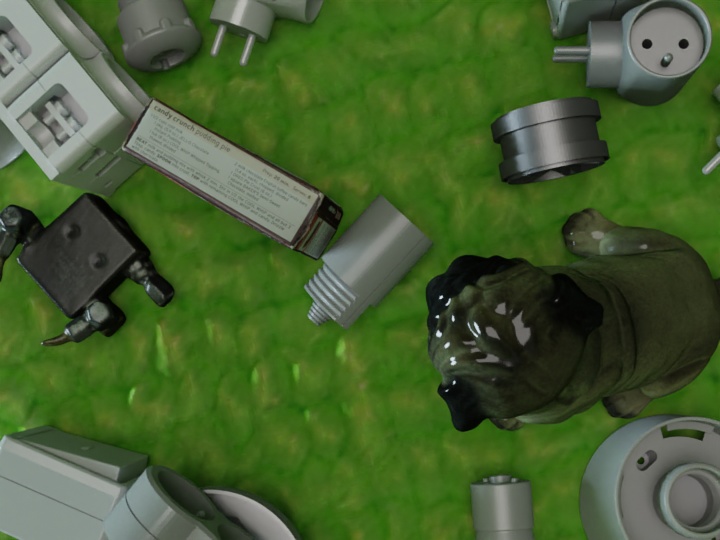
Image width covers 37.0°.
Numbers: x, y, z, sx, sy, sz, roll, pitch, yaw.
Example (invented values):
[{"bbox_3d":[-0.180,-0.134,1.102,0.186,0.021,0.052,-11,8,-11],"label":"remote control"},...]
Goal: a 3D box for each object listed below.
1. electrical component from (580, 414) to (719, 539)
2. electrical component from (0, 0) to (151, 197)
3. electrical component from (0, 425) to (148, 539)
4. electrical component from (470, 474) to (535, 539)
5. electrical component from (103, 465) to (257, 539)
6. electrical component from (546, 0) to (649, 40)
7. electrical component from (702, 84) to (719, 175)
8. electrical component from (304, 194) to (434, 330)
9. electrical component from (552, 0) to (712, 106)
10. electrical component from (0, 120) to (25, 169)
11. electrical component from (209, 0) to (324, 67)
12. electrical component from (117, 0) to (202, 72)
[{"bbox_3d":[0.178,0.129,0.599,0.099,0.064,0.099,1,78,-3],"label":"electrical component"},{"bbox_3d":[-0.186,-0.123,0.631,0.062,0.089,0.150,-41,84,4],"label":"electrical component"},{"bbox_3d":[-0.177,0.127,0.635,0.096,0.062,0.061,21,90,8],"label":"electrical component"},{"bbox_3d":[0.082,0.150,0.611,0.044,0.044,0.065,-4,83,7],"label":"electrical component"},{"bbox_3d":[-0.084,0.177,0.576,0.138,0.052,0.073,40,93,7],"label":"electrical component"},{"bbox_3d":[0.131,-0.174,0.589,0.061,0.096,0.061,-15,86,7],"label":"electrical component"},{"bbox_3d":[0.227,-0.076,0.599,0.077,0.043,0.079,45,94,7],"label":"electrical component"},{"bbox_3d":[0.000,0.000,0.626,0.043,0.043,0.081,43,93,7],"label":"electrical component"},{"bbox_3d":[0.147,-0.119,0.594,0.079,0.077,0.043,2,88,7],"label":"electrical component"},{"bbox_3d":[-0.256,-0.084,0.637,0.099,0.099,0.064,-35,78,5],"label":"electrical component"},{"bbox_3d":[-0.066,-0.161,0.640,0.077,0.044,0.079,19,91,8],"label":"electrical component"},{"bbox_3d":[-0.126,-0.154,0.648,0.048,0.048,0.062,-23,79,6],"label":"electrical component"}]
